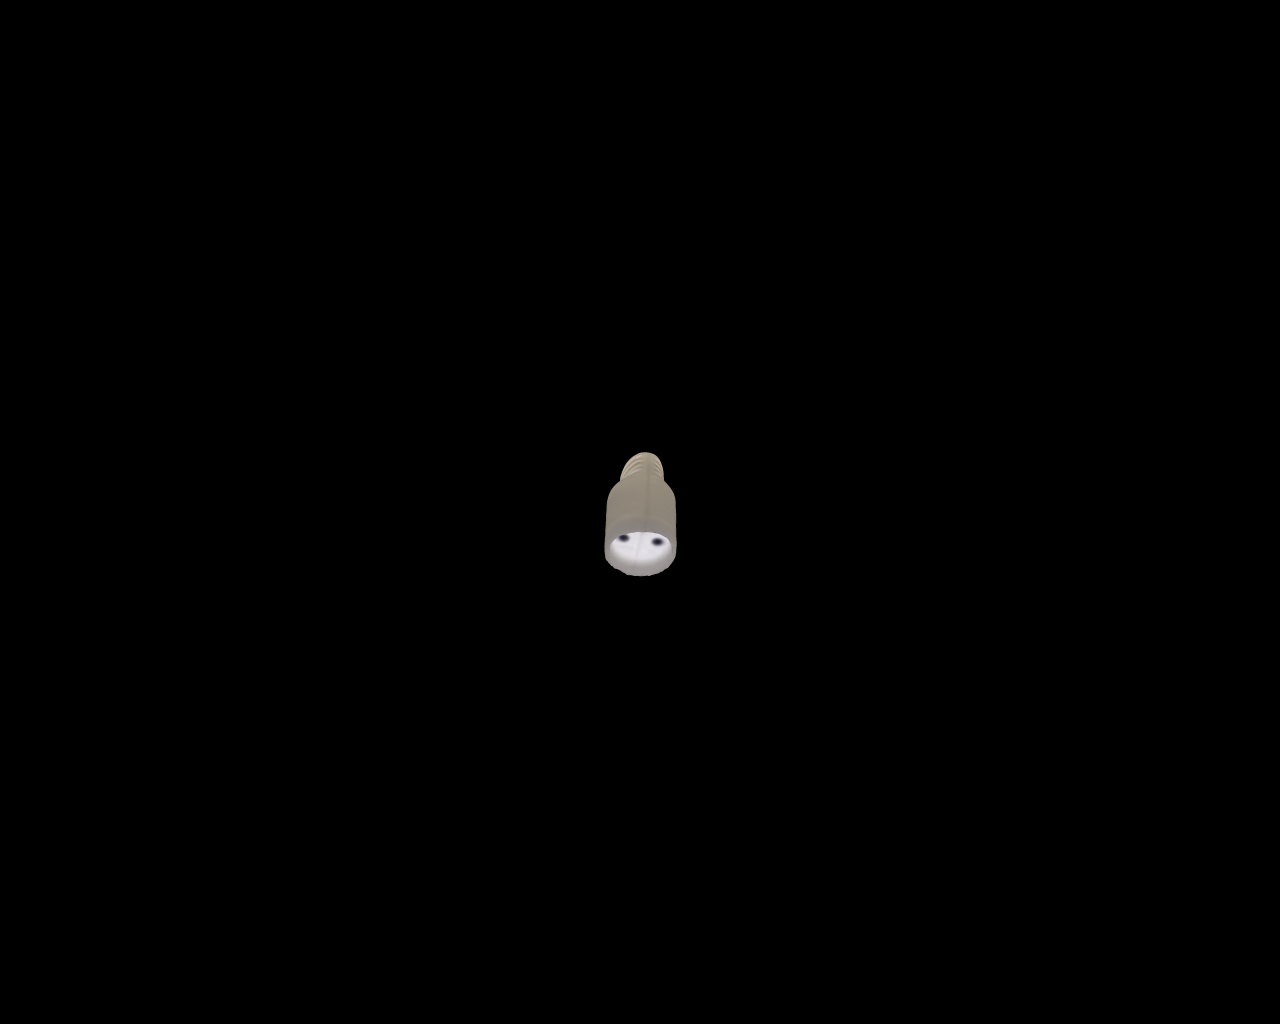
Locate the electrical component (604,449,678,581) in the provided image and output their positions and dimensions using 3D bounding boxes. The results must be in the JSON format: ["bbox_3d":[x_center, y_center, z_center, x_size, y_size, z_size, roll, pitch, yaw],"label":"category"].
[{"bbox_3d":[0.001,-0.003,0.650,0.043,0.043,0.081,0,44,0],"label":"electrical component"}]
